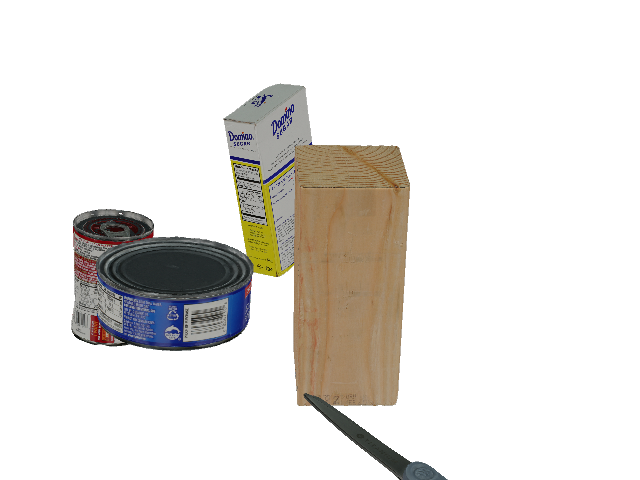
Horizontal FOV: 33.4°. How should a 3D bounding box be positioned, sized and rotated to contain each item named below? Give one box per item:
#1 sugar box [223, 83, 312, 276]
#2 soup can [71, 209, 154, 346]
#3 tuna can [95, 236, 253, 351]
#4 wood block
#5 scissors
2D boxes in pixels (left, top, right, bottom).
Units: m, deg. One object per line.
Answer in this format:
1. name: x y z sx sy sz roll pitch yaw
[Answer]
1. sugar box: -0.045 -0.060 1.079 0.048 0.176 0.093 10 34 31
2. soup can: -0.181 0.032 0.921 0.068 0.102 0.068 6 20 -2
3. tuna can: -0.080 0.028 0.588 0.086 0.034 0.086 4 20 -2
4. wood block: 0.023 0.031 0.909 0.090 0.206 0.091 0 26 -3
5. scissors: 0.073 0.126 0.549 0.096 0.016 0.202 -4 25 -24
